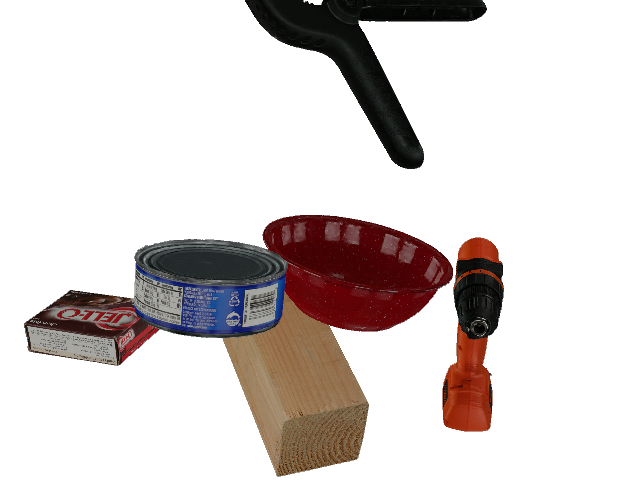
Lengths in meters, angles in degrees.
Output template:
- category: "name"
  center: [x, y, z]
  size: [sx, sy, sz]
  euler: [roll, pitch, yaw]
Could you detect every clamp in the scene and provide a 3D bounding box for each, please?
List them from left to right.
- category: "clamp"
  center: [0.016, -0.154, 0.767]
  size: [0.209, 0.164, 0.036]
  euler: [25, -28, -16]

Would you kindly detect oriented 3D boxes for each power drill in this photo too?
- category: "power drill"
  center: [0.167, 0.111, 1.160]
  size: [0.057, 0.188, 0.184]
  euler: [6, 25, 7]

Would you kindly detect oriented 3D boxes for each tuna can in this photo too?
- category: "tuna can"
  center: [-0.062, 0.026, 0.603]
  size: [0.086, 0.034, 0.086]
  euler: [5, 14, -1]

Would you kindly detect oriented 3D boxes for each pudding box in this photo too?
- category: "pudding box"
  center: [-0.239, 0.091, 1.125]
  size: [0.114, 0.039, 0.090]
  euler: [4, 21, 20]

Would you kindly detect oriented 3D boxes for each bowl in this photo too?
- category: "bowl"
  center: [0.027, 0.032, 0.892]
  size: [0.162, 0.055, 0.162]
  euler: [10, 19, -4]

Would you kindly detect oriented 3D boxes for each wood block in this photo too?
- category: "wood block"
  center: [-0.032, 0.131, 1.114]
  size: [0.090, 0.090, 0.206]
  euler: [-9, 42, -19]
